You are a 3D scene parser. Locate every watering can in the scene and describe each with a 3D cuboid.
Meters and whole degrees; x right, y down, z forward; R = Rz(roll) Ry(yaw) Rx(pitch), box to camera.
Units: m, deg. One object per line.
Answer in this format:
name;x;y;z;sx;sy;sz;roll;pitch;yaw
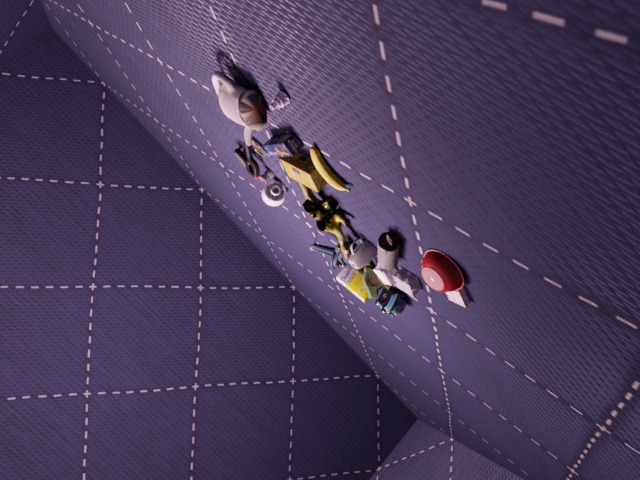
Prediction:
watering can;-0.267;-0.446;1.832;0.227;0.105;0.340;32;-21;40

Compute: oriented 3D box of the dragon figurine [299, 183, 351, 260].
dragon figurine;0.006;-0.103;2.044;0.122;0.413;0.240;-33;-10;-7
